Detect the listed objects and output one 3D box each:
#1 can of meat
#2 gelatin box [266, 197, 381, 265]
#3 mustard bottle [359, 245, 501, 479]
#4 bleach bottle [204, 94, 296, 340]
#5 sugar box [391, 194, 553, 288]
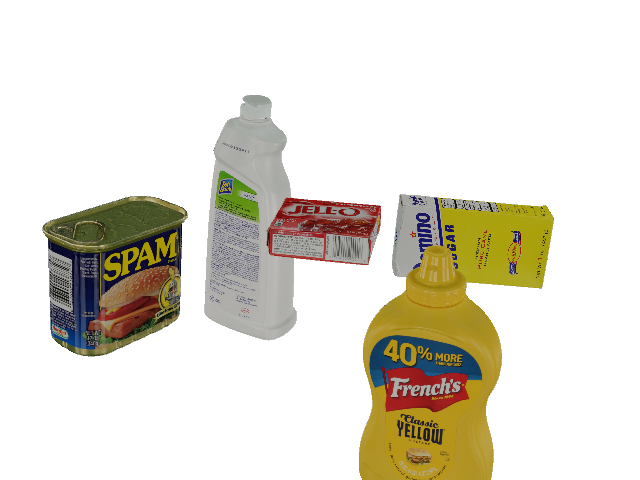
[{"bbox_3d":[-0.142,0.024,0.747,0.058,0.084,0.101,20,26,33],"label":"can of meat"},{"bbox_3d":[0.004,-0.010,0.925,0.089,0.030,0.073,6,23,9],"label":"gelatin box"},{"bbox_3d":[0.078,0.093,0.752,0.096,0.192,0.058,9,25,18],"label":"mustard bottle"},{"bbox_3d":[-0.068,-0.026,1.117,0.103,0.251,0.068,17,28,23],"label":"bleach bottle"},{"bbox_3d":[0.175,0.001,1.244,0.176,0.093,0.048,3,22,-2],"label":"sugar box"}]
